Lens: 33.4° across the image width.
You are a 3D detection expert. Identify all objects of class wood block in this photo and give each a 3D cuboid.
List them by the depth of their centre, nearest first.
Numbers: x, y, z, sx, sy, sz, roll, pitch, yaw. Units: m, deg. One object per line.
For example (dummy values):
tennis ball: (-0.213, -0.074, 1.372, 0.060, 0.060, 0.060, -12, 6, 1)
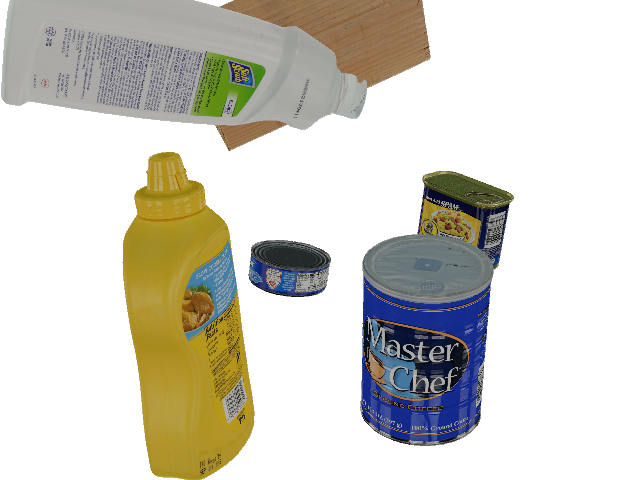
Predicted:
wood block: (-0.015, -0.178, 0.969, 0.206, 0.090, 0.091, -25, -38, -6)

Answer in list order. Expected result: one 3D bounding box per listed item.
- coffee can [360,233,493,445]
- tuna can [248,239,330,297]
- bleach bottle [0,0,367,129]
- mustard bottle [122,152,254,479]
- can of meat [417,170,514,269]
coffee can: (0.084, 0.080, 0.868, 0.103, 0.140, 0.103, 0, 27, 0)
tuna can: (-0.033, 0.029, 1.137, 0.086, 0.034, 0.086, 7, 19, -3)
bleach bottle: (-0.093, -0.122, 0.760, 0.250, 0.068, 0.103, 11, -42, -11)
mustard bottle: (-0.082, 0.041, 0.647, 0.058, 0.192, 0.096, 2, 21, 20)
can of meat: (0.157, -0.021, 1.179, 0.102, 0.084, 0.057, 25, 29, 38)
